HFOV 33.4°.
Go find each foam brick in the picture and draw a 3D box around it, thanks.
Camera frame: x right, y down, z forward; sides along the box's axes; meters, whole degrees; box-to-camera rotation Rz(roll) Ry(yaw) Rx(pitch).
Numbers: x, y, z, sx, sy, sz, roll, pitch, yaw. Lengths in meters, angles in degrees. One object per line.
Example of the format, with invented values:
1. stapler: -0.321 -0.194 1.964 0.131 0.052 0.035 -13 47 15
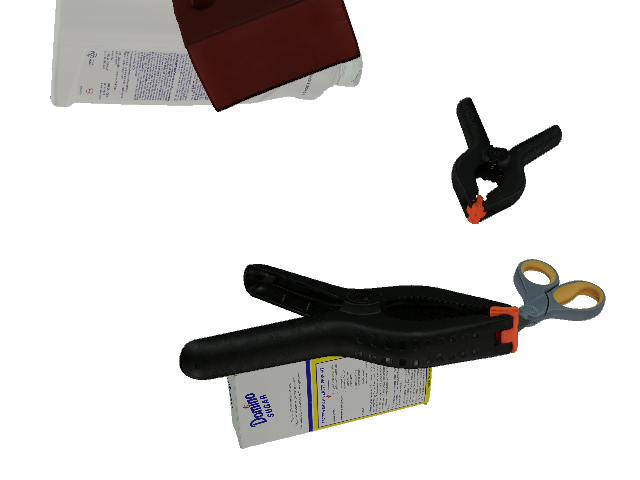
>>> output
1. foam brick: -0.028 -0.109 0.516 0.078 0.053 0.051 -21 -32 5

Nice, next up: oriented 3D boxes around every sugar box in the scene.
1. sugar box: 0.008 0.116 0.923 0.176 0.093 0.048 -9 38 -11

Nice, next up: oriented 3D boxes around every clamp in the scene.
1. clamp: 0.181 -0.091 1.160 0.120 0.039 0.171 22 49 19
2. clamp: 0.024 0.050 0.712 0.210 0.036 0.164 -1 19 5

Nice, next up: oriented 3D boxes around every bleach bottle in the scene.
1. bleach bottle: -0.092 -0.148 0.880 0.250 0.068 0.103 3 -29 -14

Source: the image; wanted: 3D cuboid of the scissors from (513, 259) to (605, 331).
1. scissors: 0.180 0.056 0.971 0.201 0.016 0.096 -9 37 -38
